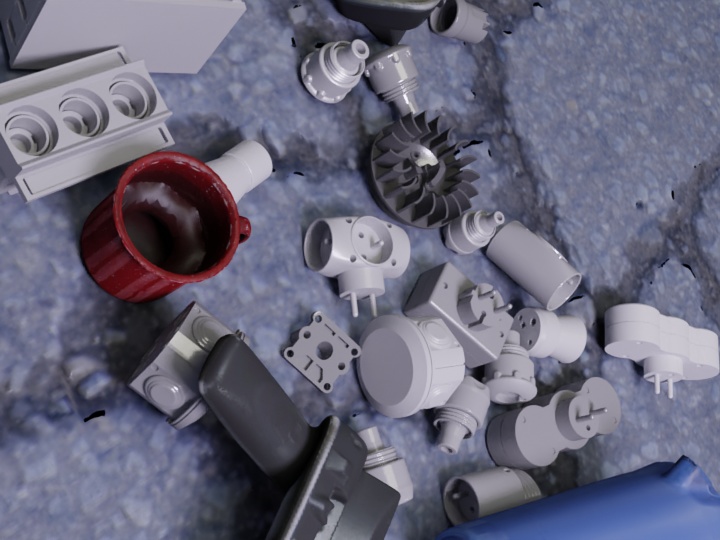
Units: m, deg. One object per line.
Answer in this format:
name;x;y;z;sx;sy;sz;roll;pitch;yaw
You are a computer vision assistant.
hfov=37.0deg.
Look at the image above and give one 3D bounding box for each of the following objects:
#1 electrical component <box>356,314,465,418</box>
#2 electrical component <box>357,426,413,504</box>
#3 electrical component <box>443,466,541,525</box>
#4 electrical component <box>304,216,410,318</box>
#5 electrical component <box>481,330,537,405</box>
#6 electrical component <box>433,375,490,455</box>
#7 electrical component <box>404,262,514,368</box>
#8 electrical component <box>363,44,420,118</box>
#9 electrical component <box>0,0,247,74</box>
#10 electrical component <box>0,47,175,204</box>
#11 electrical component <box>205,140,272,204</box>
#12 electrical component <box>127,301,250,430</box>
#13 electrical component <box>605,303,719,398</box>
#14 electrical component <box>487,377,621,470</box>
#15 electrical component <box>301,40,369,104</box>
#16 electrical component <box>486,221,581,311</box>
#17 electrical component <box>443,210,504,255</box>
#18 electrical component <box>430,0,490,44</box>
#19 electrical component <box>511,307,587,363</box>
electrical component;0.039;0.074;0.849;0.051;0.080;0.080;-3;76;-42
electrical component;0.014;0.151;0.825;0.043;0.043;0.062;-12;80;-38
electrical component;0.113;0.184;0.885;0.081;0.043;0.043;-4;76;-37
electrical component;0.000;0.000;0.868;0.077;0.044;0.079;5;71;-35
electrical component;0.130;0.083;0.934;0.048;0.048;0.062;25;54;-27
electrical component;0.080;0.121;0.885;0.043;0.043;0.062;36;57;-21
electrical component;0.096;0.034;0.906;0.083;0.076;0.047;40;55;-18
electrical component;0.033;-0.165;0.953;0.048;0.048;0.062;-31;100;-39
electrical component;-0.174;-0.194;0.778;0.150;0.089;0.061;-6;70;-37
electrical component;-0.201;-0.098;0.744;0.121;0.063;0.078;-29;92;-39
electrical component;-0.098;-0.072;0.826;0.044;0.044;0.065;54;47;-8
electrical component;-0.117;0.065;0.738;0.051;0.080;0.080;40;55;-12
electrical component;0.295;0.087;1.047;0.138;0.052;0.073;20;63;-30
electrical component;0.182;0.130;0.935;0.138;0.074;0.052;-16;84;-39
electrical component;-0.017;-0.172;0.907;0.048;0.062;0.048;14;66;-32
electrical component;0.162;0.000;0.978;0.077;0.044;0.079;44;4;25
electrical component;0.102;-0.036;0.945;0.035;0.061;0.035;13;66;-32
electrical component;0.096;-0.239;1.029;0.046;0.040;0.040;9;69;-40
electrical component;0.170;0.058;0.971;0.055;0.045;0.045;13;67;-32
